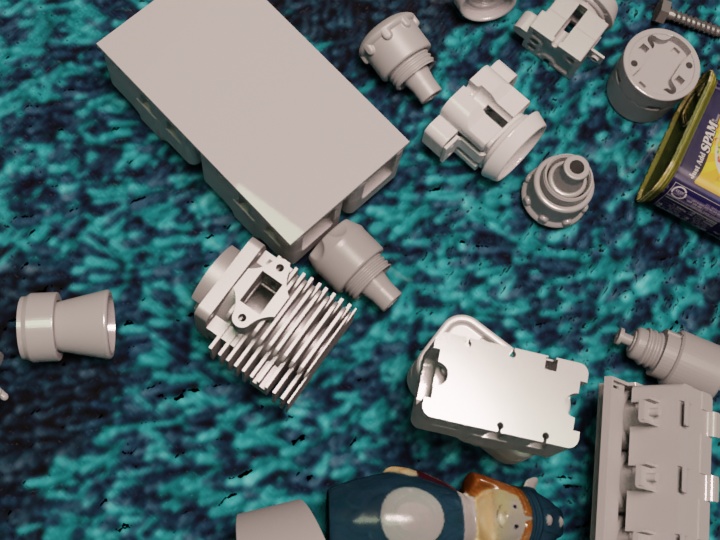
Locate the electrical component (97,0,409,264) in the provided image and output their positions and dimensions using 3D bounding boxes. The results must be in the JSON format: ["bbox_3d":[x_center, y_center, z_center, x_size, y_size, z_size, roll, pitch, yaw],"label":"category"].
[{"bbox_3d":[-0.072,-0.106,0.727,0.105,0.060,0.186,-42,81,-15],"label":"electrical component"}]

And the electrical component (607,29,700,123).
[{"bbox_3d":[0.208,-0.137,0.771,0.055,0.047,0.055,2,74,-6],"label":"electrical component"}]

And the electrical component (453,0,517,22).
[{"bbox_3d":[0.089,-0.216,0.784,0.066,0.048,0.055,-5,67,-7],"label":"electrical component"}]

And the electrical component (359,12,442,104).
[{"bbox_3d":[0.033,-0.147,0.760,0.048,0.048,0.062,-35,87,-14],"label":"electrical component"}]

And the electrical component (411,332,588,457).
[{"bbox_3d":[0.079,0.075,0.629,0.089,0.055,0.050,13,73,-2],"label":"electrical component"}]

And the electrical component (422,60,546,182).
[{"bbox_3d":[0.091,-0.099,0.744,0.057,0.058,0.078,43,75,10],"label":"electrical component"}]

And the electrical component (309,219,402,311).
[{"bbox_3d":[0.000,0.000,0.714,0.043,0.043,0.062,-43,83,-15],"label":"electrical component"}]

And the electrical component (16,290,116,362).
[{"bbox_3d":[-0.186,0.036,0.684,0.055,0.045,0.045,-2,74,-6],"label":"electrical component"}]

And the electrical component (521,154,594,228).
[{"bbox_3d":[0.139,-0.059,0.734,0.048,0.062,0.048,1,74,-5],"label":"electrical component"}]

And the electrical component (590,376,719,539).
[{"bbox_3d":[0.186,0.134,0.676,0.079,0.063,0.121,22,68,-42],"label":"electrical component"}]

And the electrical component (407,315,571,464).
[{"bbox_3d":[0.080,0.078,0.690,0.095,0.059,0.053,37,74,6],"label":"electrical component"}]

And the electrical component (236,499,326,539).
[{"bbox_3d":[-0.045,0.186,0.628,0.064,0.099,0.099,-17,76,-16],"label":"electrical component"}]

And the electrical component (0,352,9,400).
[{"bbox_3d":[-0.246,0.052,0.657,0.079,0.077,0.043,40,74,6],"label":"electrical component"}]

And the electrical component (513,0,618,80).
[{"bbox_3d":[0.154,-0.178,0.780,0.066,0.048,0.055,37,81,5],"label":"electrical component"}]

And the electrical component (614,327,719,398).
[{"bbox_3d":[0.208,0.059,0.719,0.078,0.040,0.040,23,73,1],"label":"electrical component"}]
